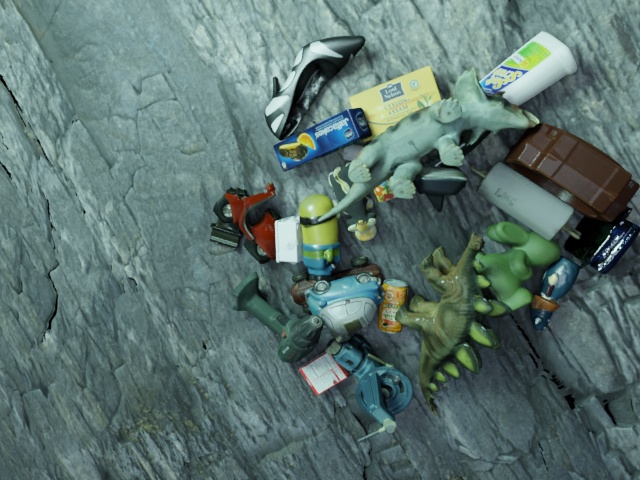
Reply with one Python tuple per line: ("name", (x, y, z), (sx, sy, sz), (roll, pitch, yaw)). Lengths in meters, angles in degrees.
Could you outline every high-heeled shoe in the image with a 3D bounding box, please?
("high-heeled shoe", (-0.011, -0.301, 1.073), (0.249, 0.086, 0.145), (-18, 73, 31))

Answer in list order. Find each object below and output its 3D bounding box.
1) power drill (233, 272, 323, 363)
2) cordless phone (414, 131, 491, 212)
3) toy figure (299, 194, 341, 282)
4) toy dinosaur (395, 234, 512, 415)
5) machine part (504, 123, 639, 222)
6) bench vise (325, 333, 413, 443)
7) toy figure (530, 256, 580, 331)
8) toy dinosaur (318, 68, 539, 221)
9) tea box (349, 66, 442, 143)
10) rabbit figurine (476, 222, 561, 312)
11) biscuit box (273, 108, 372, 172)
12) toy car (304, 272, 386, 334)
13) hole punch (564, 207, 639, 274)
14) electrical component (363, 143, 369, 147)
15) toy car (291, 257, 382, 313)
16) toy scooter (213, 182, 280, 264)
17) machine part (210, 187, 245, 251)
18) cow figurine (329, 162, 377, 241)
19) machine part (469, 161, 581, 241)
("power drill", (-0.087, 0.161, 1.139), (0.207, 0.086, 0.231), (34, 148, 12))
("cordless phone", (0.263, -0.151, 1.027), (0.184, 0.147, 0.088), (-40, 100, 14))
("toy figure", (0.001, -0.003, 1.096), (0.082, 0.089, 0.180), (4, 98, 22))
("toy dinosaur", (0.253, 0.175, 1.067), (0.199, 0.105, 0.470), (36, 137, 26))
("machine part", (0.447, -0.123, 0.967), (0.201, 0.201, 0.087), (35, 102, 4))
("bench vise", (0.108, 0.294, 1.097), (0.129, 0.241, 0.223), (-38, 107, 11))
("toy figure", (0.465, 0.109, 1.078), (0.064, 0.058, 0.154), (23, 101, -15))
("toy dinosaur", (0.169, -0.172, 0.967), (0.405, 0.192, 0.131), (-25, 106, 25))
("tea box", (0.153, -0.266, 1.068), (0.170, 0.068, 0.098), (-20, 96, 14))
("rabbit figurine", (0.388, 0.037, 1.070), (0.170, 0.121, 0.159), (-33, 86, -4))
("biscuit box", (0.003, -0.200, 1.076), (0.203, 0.059, 0.062), (-18, 96, 36))
("toy car", (0.055, 0.136, 1.082), (0.162, 0.103, 0.109), (-14, 141, 9))
("hole punch", (0.548, 0.007, 1.021), (0.092, 0.116, 0.142), (34, 105, -5))
("electrical component", (0.150, -0.186, 1.071), (0.119, 0.075, 0.047), (-18, 96, 0))
("toy car", (0.032, 0.098, 1.164), (0.202, 0.053, 0.089), (-14, 94, 14))
("toy scooter", (-0.126, -0.046, 1.148), (0.135, 0.075, 0.183), (-42, 116, -10))
("machine part", (-0.200, -0.050, 1.190), (0.084, 0.039, 0.138), (22, 105, 12))
("cow figurine", (0.073, -0.074, 1.102), (0.068, 0.098, 0.167), (-24, 95, 7))
("machine part", (0.393, -0.076, 1.034), (0.243, 0.079, 0.079), (38, 105, 13))
